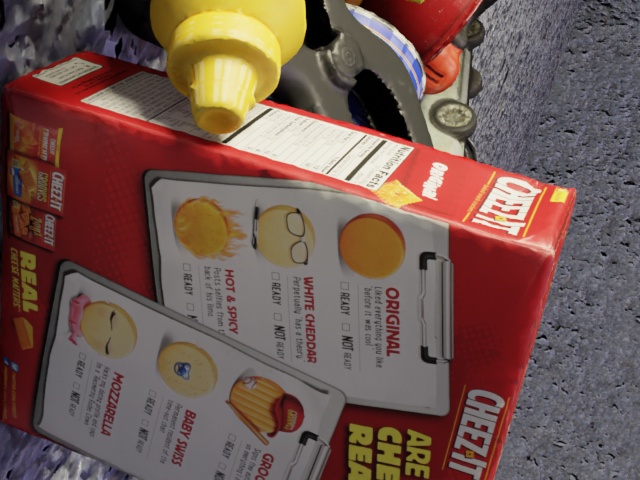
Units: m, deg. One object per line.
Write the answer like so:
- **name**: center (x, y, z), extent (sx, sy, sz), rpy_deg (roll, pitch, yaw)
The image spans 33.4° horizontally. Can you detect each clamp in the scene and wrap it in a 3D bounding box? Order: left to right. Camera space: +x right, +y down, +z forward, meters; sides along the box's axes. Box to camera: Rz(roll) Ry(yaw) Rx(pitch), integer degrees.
- **clamp**: center (-0.006, -0.086, 0.538), extent (0.210, 0.036, 0.164), rpy_deg (56, 45, -21)

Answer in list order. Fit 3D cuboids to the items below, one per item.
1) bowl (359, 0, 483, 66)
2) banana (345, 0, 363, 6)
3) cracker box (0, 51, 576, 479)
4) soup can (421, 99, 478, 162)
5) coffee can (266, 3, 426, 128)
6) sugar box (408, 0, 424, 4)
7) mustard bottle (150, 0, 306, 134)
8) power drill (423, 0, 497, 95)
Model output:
- **bowl**: center (0.072, -0.199, 0.787), extent (0.162, 0.055, 0.162), rpy_deg (-49, -158, 27)
- **banana**: center (0.053, -0.253, 0.771), extent (0.069, 0.037, 0.197), rpy_deg (83, 27, -60)
- **cracker box**: center (-0.023, 0.030, 0.434), extent (0.072, 0.214, 0.164), rpy_deg (-49, 153, -58)
- **soup can**: center (0.103, -0.090, 1.024), extent (0.102, 0.068, 0.068), rpy_deg (-115, -147, -62)
- **coffee can**: center (-0.008, -0.056, 0.629), extent (0.103, 0.103, 0.140), rpy_deg (85, 26, -58)
- **sugar box**: center (0.050, -0.225, 0.674), extent (0.048, 0.093, 0.176), rpy_deg (93, 20, -49)
- **mustard bottle**: center (-0.032, -0.123, 0.419), extent (0.096, 0.058, 0.191), rpy_deg (103, -9, -58)
- **power drill**: center (0.128, -0.220, 0.852), extent (0.188, 0.057, 0.184), rpy_deg (-48, -158, 29)
